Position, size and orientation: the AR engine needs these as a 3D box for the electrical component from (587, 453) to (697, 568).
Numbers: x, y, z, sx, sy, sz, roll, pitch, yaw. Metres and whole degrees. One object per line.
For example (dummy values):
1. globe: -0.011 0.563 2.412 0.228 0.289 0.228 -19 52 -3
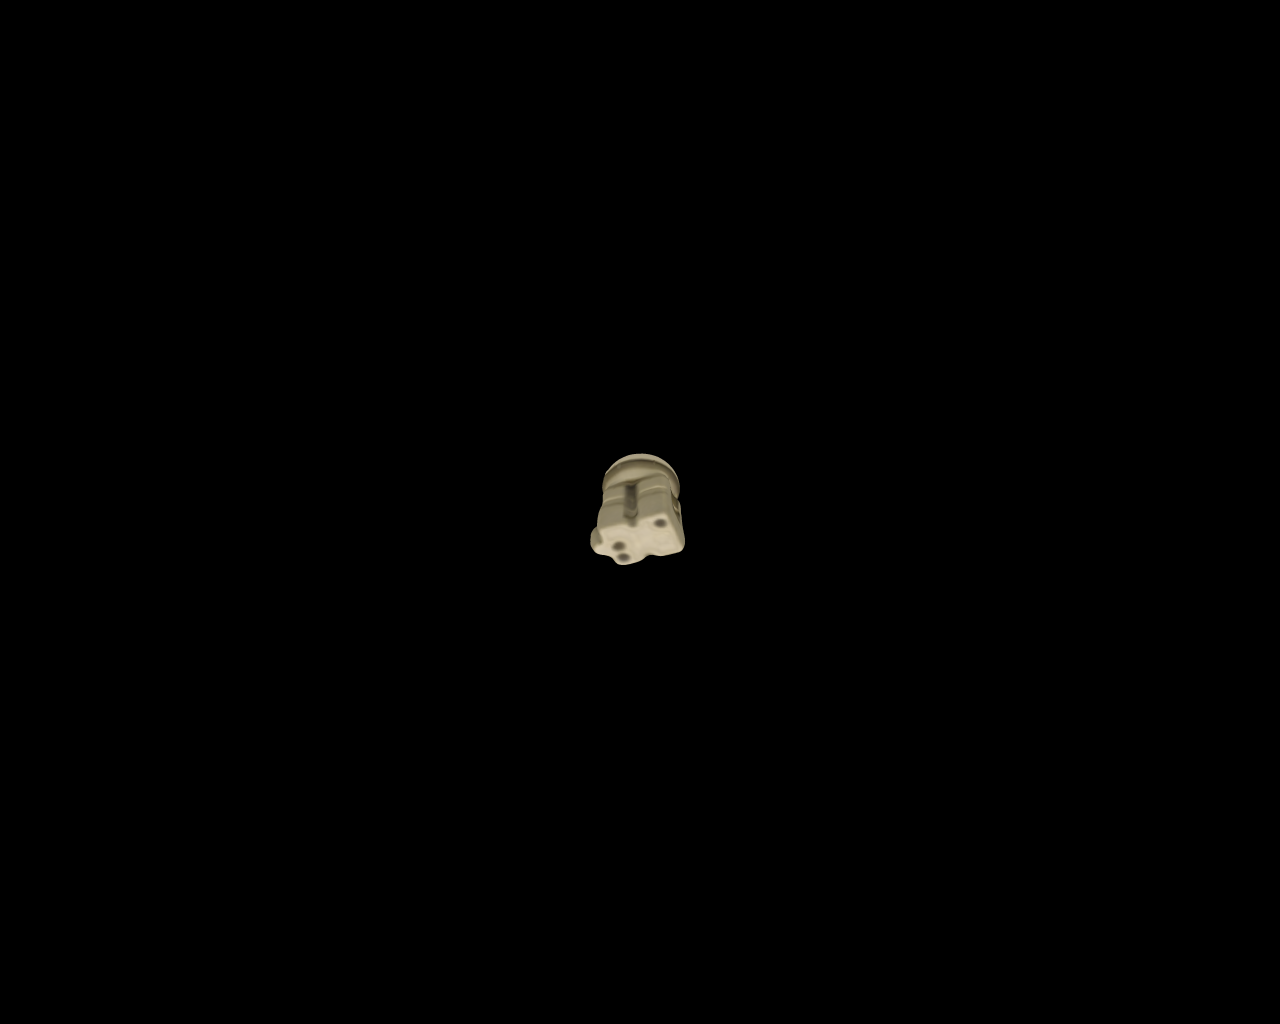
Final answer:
1. electrical component: 0.001 -0.003 0.650 0.066 0.055 0.048 -13 -47 12
